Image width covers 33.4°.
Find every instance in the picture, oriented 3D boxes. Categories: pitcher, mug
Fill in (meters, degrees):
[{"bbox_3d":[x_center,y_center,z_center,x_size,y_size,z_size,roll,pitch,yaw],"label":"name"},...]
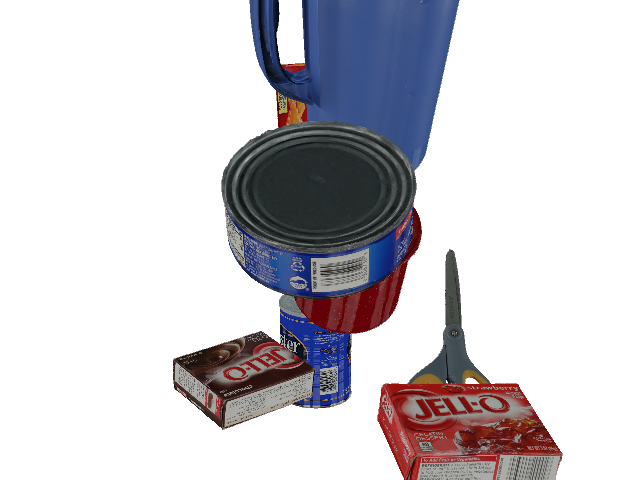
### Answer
[{"bbox_3d":[0.035,-0.161,0.875,0.149,0.144,0.243,19,-40,14],"label":"pitcher"},{"bbox_3d":[0.011,0.009,0.784,0.117,0.081,0.093,25,51,15],"label":"mug"}]

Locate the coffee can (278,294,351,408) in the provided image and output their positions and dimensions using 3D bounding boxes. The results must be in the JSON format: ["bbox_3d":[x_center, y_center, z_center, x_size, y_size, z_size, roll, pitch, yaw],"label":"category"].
[{"bbox_3d":[-0.007,0.149,1.494,0.103,0.140,0.103,0,17,0],"label":"coffee can"}]

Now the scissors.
[{"bbox_3d":[0.106,0.097,0.979,0.096,0.202,0.016,-9,-34,-9],"label":"scissors"}]

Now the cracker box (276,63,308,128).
[{"bbox_3d":[0.016,-0.097,1.086,0.072,0.164,0.214,-7,13,-16],"label":"cracker box"}]

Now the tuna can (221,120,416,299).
[{"bbox_3d":[0.000,-0.014,0.479,0.086,0.034,0.086,-1,44,1],"label":"tuna can"}]

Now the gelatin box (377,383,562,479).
[{"bbox_3d":[0.084,0.113,0.619,0.089,0.030,0.073,2,24,-12],"label":"gelatin box"}]

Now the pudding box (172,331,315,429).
[{"bbox_3d":[-0.075,0.136,1.052,0.113,0.039,0.090,-17,31,-36],"label":"pudding box"}]
